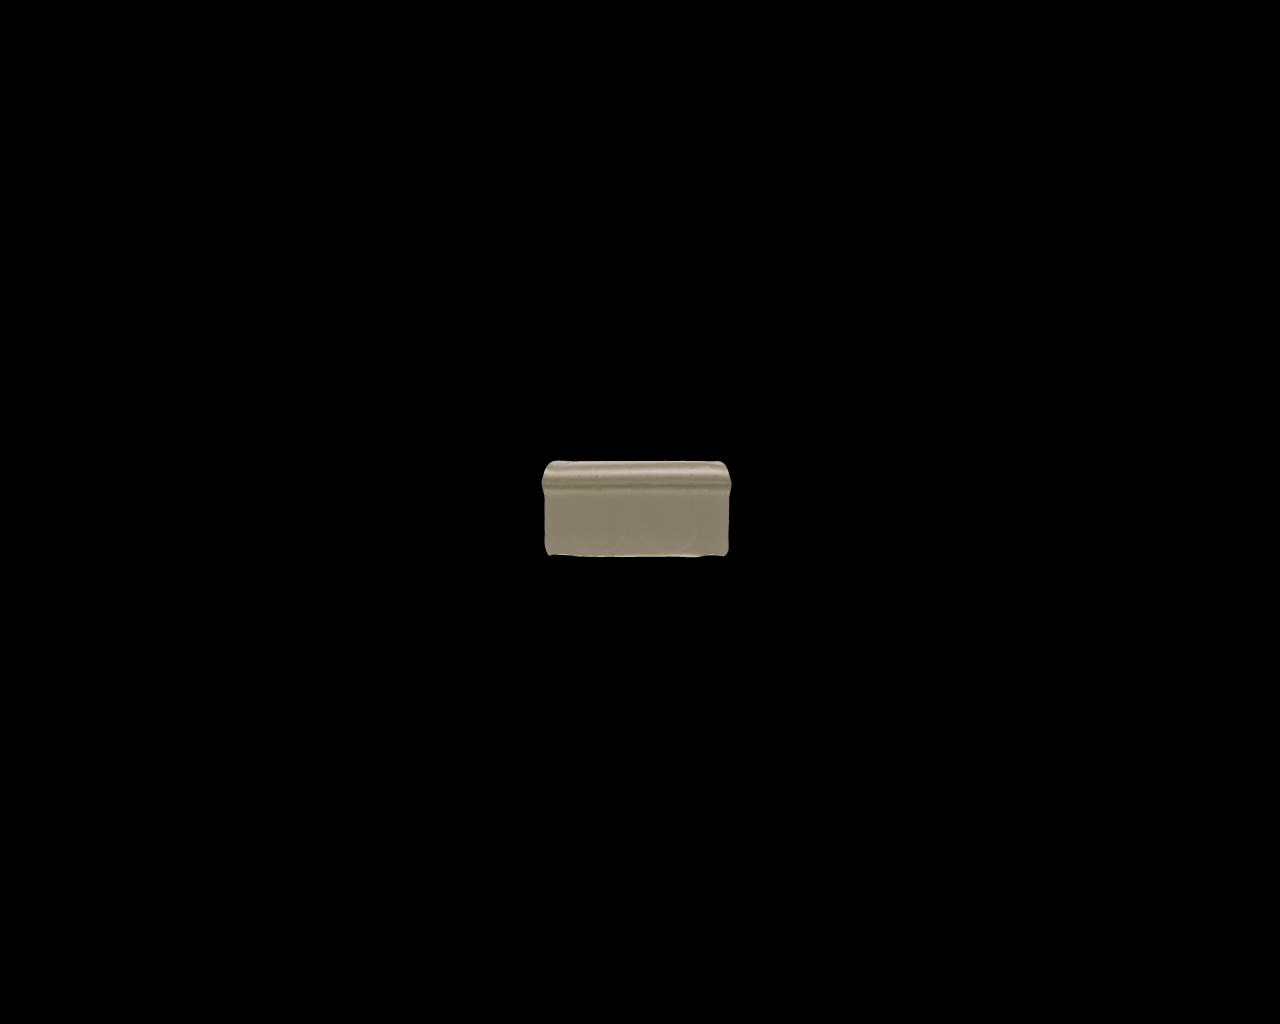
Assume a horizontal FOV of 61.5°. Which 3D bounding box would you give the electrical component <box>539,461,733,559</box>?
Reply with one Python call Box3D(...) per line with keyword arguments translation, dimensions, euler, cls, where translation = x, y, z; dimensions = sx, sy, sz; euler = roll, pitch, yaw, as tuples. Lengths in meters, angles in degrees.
Box3D(translation=(0.001, -0.003, 0.650), dimensions=(0.109, 0.056, 0.109), euler=(0, 2, 4), cls="electrical component")
